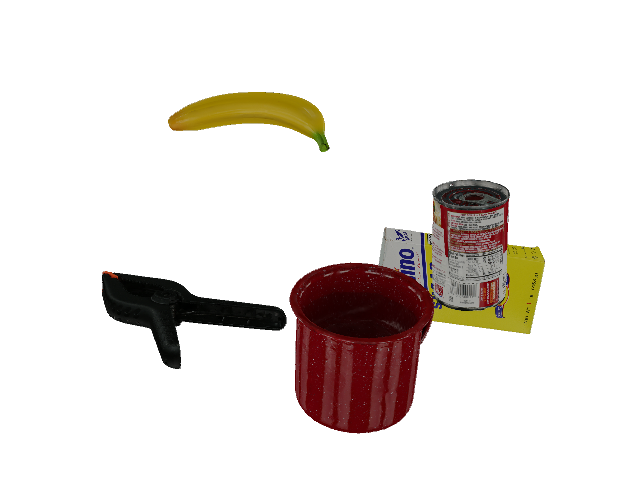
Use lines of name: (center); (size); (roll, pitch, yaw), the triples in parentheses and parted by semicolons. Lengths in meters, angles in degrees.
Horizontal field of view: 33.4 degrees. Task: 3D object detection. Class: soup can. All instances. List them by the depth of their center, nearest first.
soup can: (0.135, 0.004, 0.960); (0.068, 0.102, 0.068); (-2, 23, 1)

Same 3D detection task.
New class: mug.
mug: (0.033, 0.069, 0.718); (0.093, 0.081, 0.117); (28, 39, 36)

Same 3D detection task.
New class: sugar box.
sugar box: (0.151, 0.045, 1.180); (0.176, 0.093, 0.048); (6, 22, -1)

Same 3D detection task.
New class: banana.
banana: (-0.077, -0.145, 1.235); (0.198, 0.037, 0.069); (8, 41, 16)

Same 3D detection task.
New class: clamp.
clamp: (-0.164, 0.076, 1.116); (0.210, 0.036, 0.164); (16, 20, 30)
